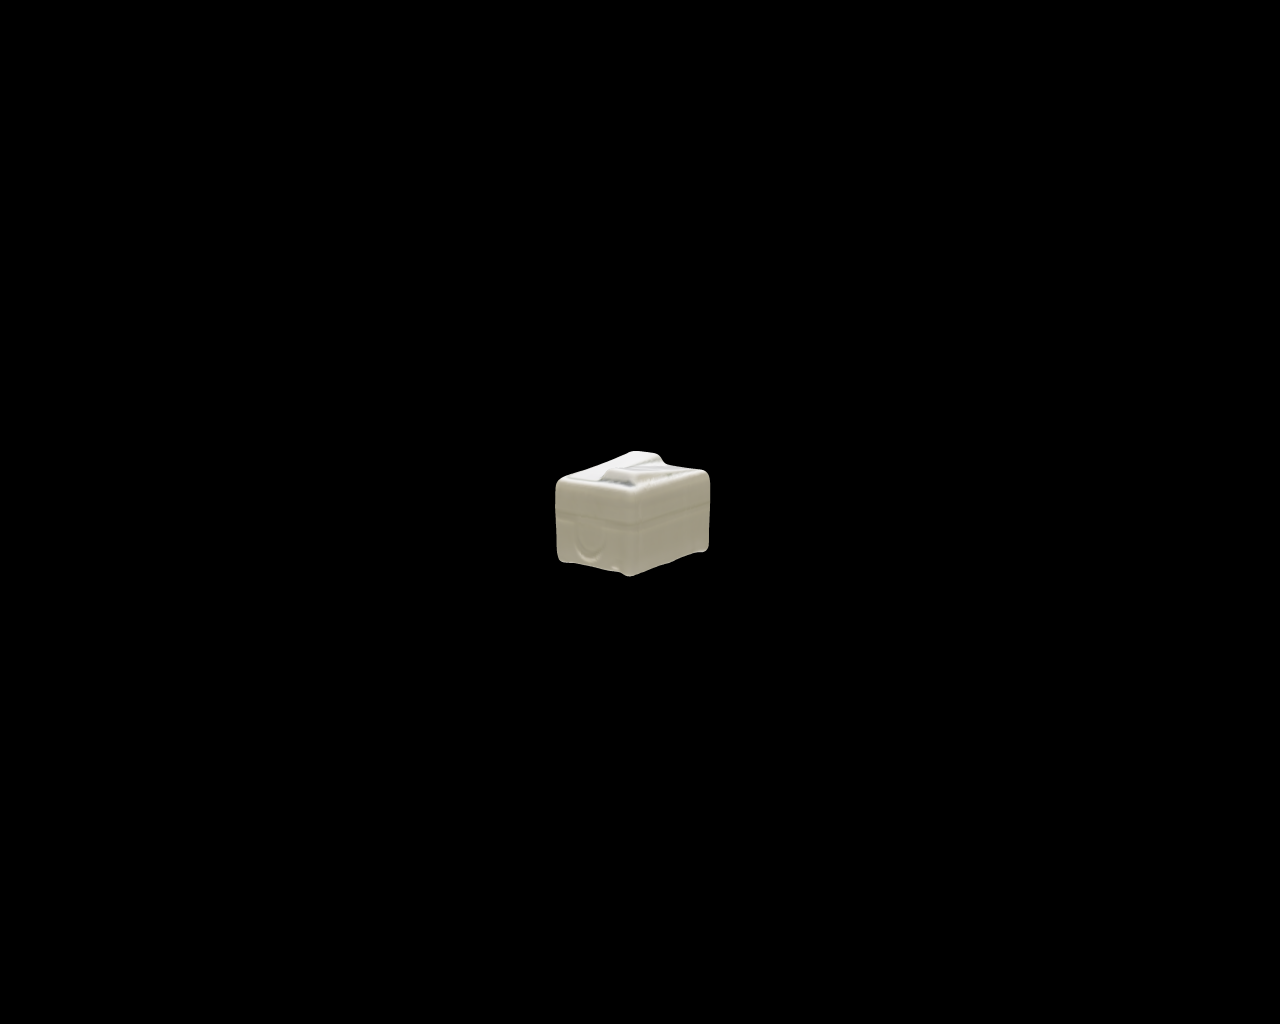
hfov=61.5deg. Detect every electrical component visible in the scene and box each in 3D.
[{"bbox_3d":[0.001,-0.003,0.650,0.062,0.061,0.096,11,17,38],"label":"electrical component"}]
